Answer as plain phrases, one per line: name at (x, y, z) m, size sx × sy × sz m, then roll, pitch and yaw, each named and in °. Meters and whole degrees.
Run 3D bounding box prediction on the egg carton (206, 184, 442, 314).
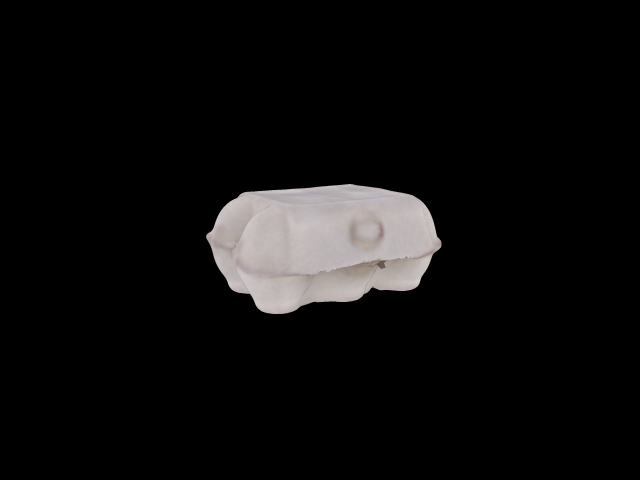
egg carton at (0.004, 0.001, 0.400) m, size 0.151 × 0.069 × 0.107 m, roll -7°, pitch 14°, yaw -30°
